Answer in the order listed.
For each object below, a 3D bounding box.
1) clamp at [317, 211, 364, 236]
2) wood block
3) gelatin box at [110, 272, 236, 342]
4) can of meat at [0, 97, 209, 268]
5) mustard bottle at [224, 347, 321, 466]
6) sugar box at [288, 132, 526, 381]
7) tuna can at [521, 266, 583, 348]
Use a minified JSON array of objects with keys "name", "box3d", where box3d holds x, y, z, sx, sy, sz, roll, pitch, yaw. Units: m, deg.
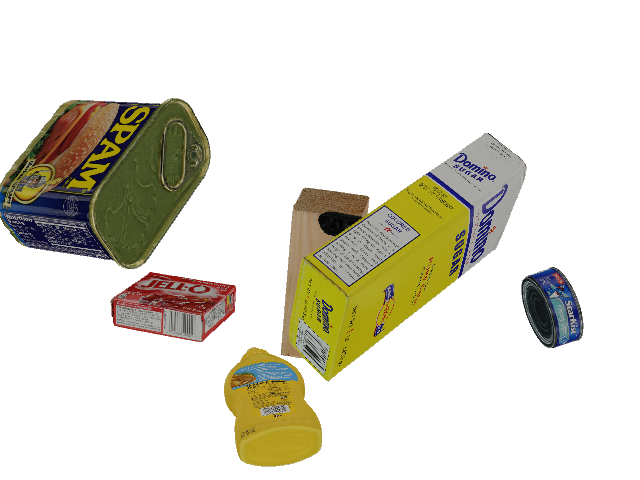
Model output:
[{"name":"clamp","box3d":[0.063,0.006,1.029,0.172,0.039,0.120,-2,36,22]},{"name":"wood block","box3d":[0.005,0.046,1.400,0.090,0.206,0.090,8,23,6]},{"name":"gelatin box","box3d":[-0.130,0.057,0.947,0.089,0.030,0.073,9,20,17]},{"name":"can of meat","box3d":[-0.127,-0.037,0.622,0.084,0.102,0.057,7,-39,32]},{"name":"mustard bottle","box3d":[-0.064,0.185,1.261,0.096,0.058,0.192,-8,29,-10]},{"name":"sugar box","box3d":[0.059,0.009,0.696,0.176,0.093,0.048,-32,62,-30]},{"name":"tuna can","box3d":[0.255,0.075,1.180,0.033,0.086,0.086,-18,3,-9]}]
